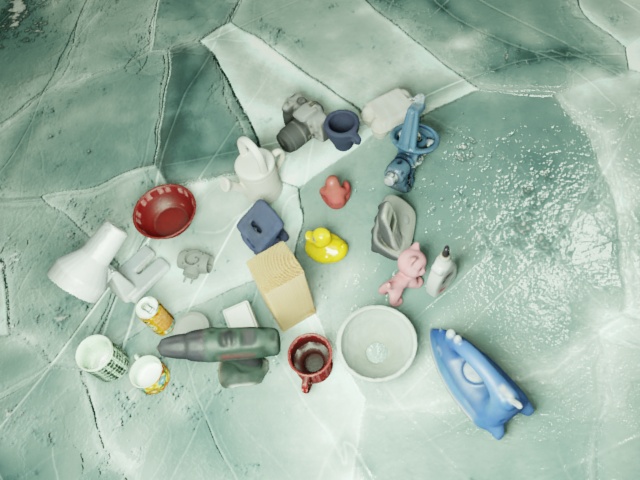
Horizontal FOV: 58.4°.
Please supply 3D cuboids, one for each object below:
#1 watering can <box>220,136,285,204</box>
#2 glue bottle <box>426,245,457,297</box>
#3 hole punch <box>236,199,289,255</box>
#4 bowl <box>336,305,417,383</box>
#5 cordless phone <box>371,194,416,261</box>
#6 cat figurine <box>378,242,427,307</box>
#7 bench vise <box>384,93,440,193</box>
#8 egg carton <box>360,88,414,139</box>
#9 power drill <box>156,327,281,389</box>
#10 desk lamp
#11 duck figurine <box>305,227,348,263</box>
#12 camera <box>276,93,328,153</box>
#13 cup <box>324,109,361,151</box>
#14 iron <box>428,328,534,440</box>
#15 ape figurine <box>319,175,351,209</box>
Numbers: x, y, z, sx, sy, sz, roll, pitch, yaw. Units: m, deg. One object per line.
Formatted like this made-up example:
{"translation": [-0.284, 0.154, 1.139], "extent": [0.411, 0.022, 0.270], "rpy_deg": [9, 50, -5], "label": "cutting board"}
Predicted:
{"translation": [-0.160, -0.170, 1.390], "extent": [0.100, 0.194, 0.173], "rpy_deg": [24, 66, 19], "label": "watering can"}
{"translation": [0.262, 0.058, 1.221], "extent": [0.037, 0.173, 0.078], "rpy_deg": [37, 71, 24], "label": "glue bottle"}
{"translation": [-0.140, -0.025, 1.365], "extent": [0.101, 0.091, 0.108], "rpy_deg": [-37, 63, -13], "label": "hole punch"}
{"translation": [0.120, 0.225, 1.201], "extent": [0.167, 0.075, 0.167], "rpy_deg": [-3, 60, 5], "label": "bowl"}
{"translation": [0.165, -0.052, 1.288], "extent": [0.094, 0.185, 0.147], "rpy_deg": [8, 62, 12], "label": "cordless phone"}
{"translation": [0.186, 0.070, 1.255], "extent": [0.128, 0.118, 0.067], "rpy_deg": [-42, 64, -16], "label": "cat figurine"}
{"translation": [0.221, -0.225, 1.359], "extent": [0.121, 0.220, 0.207], "rpy_deg": [8, 62, 12], "label": "bench vise"}
{"translation": [0.187, -0.335, 1.512], "extent": [0.150, 0.069, 0.107], "rpy_deg": [-28, 61, -9], "label": "egg carton"}
{"translation": [-0.186, 0.234, 1.157], "extent": [0.229, 0.209, 0.075], "rpy_deg": [-9, 60, 2], "label": "power drill"}
{"translation": [-0.474, 0.060, 1.288], "extent": [0.117, 0.214, 0.203], "rpy_deg": [34, 70, 23], "label": "desk lamp"}
{"translation": [0.012, 0.005, 1.332], "extent": [0.104, 0.086, 0.077], "rpy_deg": [12, 63, 13], "label": "duck figurine"}
{"translation": [-0.059, -0.307, 1.508], "extent": [0.137, 0.101, 0.143], "rpy_deg": [-41, 64, -15], "label": "camera"}
{"translation": [0.068, -0.266, 1.473], "extent": [0.092, 0.095, 0.117], "rpy_deg": [-37, 63, -14], "label": "cup"}
{"translation": [0.301, 0.252, 1.125], "extent": [0.119, 0.142, 0.257], "rpy_deg": [-34, 62, -12], "label": "iron"}
{"translation": [0.035, -0.124, 1.399], "extent": [0.077, 0.092, 0.076], "rpy_deg": [1, 61, 8], "label": "ape figurine"}
